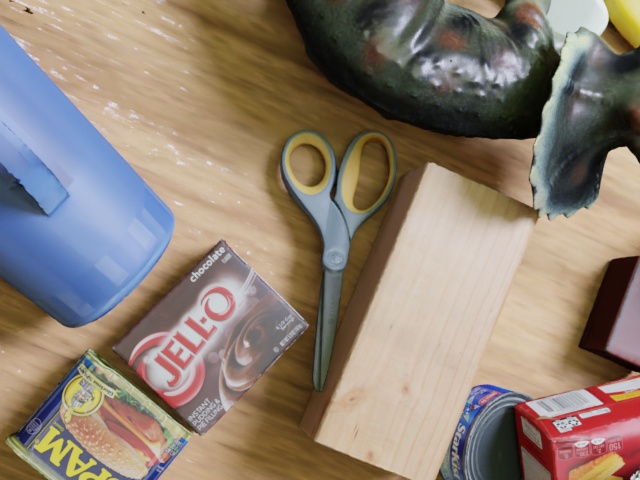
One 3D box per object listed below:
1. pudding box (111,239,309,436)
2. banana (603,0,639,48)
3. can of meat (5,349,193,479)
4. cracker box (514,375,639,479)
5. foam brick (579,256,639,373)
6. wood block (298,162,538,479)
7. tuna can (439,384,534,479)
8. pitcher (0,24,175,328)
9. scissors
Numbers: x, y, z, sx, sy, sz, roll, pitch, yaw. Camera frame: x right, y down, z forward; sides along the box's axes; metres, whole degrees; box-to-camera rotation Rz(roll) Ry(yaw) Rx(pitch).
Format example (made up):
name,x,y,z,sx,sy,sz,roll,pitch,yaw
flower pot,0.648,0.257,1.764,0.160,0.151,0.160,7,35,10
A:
name,x,y,z,sx,sy,sz,roll,pitch,yaw
pudding box,-0.079,0.070,0.769,0.090,0.039,0.113,45,81,-4
banana,0.283,-0.164,0.836,0.198,0.037,0.069,39,83,-5
can of meat,-0.152,0.138,0.747,0.102,0.057,0.084,41,80,-5
cracker box,0.238,0.208,0.768,0.164,0.072,0.214,-11,104,-9
foam brick,0.241,0.057,0.811,0.051,0.053,0.078,22,85,-7
wood block,0.069,0.059,0.766,0.090,0.091,0.206,23,84,-7
tuna can,0.126,0.150,0.781,0.085,0.034,0.086,-6,100,-36
pitcher,-0.209,-0.056,0.684,0.145,0.149,0.242,-34,112,29
scissors,-0.005,0.001,0.774,0.096,0.016,0.201,23,70,1
